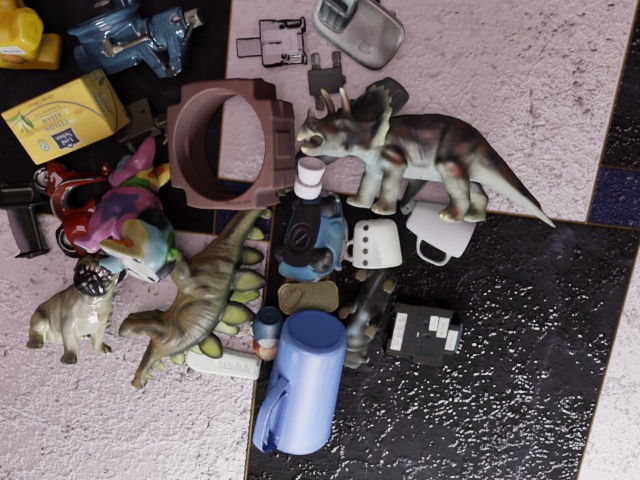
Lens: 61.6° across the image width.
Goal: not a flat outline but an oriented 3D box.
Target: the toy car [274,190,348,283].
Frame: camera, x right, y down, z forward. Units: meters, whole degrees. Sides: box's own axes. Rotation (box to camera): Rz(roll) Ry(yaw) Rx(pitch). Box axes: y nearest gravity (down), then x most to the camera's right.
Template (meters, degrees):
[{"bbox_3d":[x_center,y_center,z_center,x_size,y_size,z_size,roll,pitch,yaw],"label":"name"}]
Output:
[{"bbox_3d":[-0.002,-0.003,0.921,0.109,0.103,0.161,8,82,37],"label":"toy car"}]

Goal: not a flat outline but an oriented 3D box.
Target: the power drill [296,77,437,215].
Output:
[{"bbox_3d":[0.091,-0.138,0.906,0.207,0.086,0.232,42,101,-1],"label":"power drill"}]

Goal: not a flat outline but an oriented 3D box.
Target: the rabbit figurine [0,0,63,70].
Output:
[{"bbox_3d":[-0.498,-0.366,0.856,0.162,0.122,0.173,0,89,11],"label":"rabbit figurine"}]

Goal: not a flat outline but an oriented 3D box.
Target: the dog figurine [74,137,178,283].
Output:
[{"bbox_3d":[-0.281,-0.055,0.862,0.192,0.108,0.219,9,64,25],"label":"dog figurine"}]

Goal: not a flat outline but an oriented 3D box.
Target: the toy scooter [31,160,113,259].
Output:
[{"bbox_3d":[-0.404,-0.063,0.930,0.135,0.075,0.183,-21,97,5],"label":"toy scooter"}]

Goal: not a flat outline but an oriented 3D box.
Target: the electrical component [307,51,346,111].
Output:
[{"bbox_3d":[0.012,-0.265,0.900,0.063,0.021,0.094,-4,102,1],"label":"electrical component"}]

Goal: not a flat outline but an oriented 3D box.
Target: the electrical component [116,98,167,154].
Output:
[{"bbox_3d":[-0.302,-0.192,0.914,0.102,0.045,0.078,-28,73,5],"label":"electrical component"}]

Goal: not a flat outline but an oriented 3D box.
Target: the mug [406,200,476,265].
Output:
[{"bbox_3d":[0.201,-0.017,0.930,0.107,0.081,0.109,25,109,6],"label":"mug"}]

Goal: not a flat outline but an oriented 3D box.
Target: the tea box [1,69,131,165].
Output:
[{"bbox_3d":[-0.409,-0.198,0.870,0.170,0.068,0.098,-17,117,20],"label":"tea box"}]

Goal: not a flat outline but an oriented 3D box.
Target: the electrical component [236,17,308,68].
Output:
[{"bbox_3d":[-0.080,-0.320,0.877,0.119,0.048,0.074,0,102,-1],"label":"electrical component"}]

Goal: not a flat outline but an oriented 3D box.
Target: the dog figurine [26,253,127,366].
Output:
[{"bbox_3d":[-0.432,0.098,0.945,0.172,0.121,0.190,17,100,13],"label":"dog figurine"}]

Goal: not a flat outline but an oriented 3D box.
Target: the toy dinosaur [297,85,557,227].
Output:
[{"bbox_3d":[0.165,-0.128,0.812,0.405,0.131,0.192,5,101,-5],"label":"toy dinosaur"}]

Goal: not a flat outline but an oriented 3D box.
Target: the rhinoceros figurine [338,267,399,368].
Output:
[{"bbox_3d":[0.077,0.133,0.952,0.073,0.112,0.190,21,91,13],"label":"rhinoceros figurine"}]

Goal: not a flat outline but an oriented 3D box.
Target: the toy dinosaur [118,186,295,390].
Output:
[{"bbox_3d":[-0.201,0.080,0.948,0.198,0.105,0.471,29,98,-12],"label":"toy dinosaur"}]

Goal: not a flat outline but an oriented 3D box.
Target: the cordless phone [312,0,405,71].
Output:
[{"bbox_3d":[0.064,-0.333,0.801,0.146,0.184,0.088,35,97,-7],"label":"cordless phone"}]

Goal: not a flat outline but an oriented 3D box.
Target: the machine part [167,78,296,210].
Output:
[{"bbox_3d":[-0.141,-0.152,0.863,0.202,0.087,0.200,3,100,24],"label":"machine part"}]

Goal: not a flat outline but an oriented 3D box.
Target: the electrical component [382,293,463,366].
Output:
[{"bbox_3d":[0.189,0.164,0.977,0.134,0.058,0.114,11,105,-2],"label":"electrical component"}]

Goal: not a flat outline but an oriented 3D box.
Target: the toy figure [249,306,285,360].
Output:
[{"bbox_3d":[-0.092,0.173,0.951,0.064,0.058,0.154,22,142,12],"label":"toy figure"}]

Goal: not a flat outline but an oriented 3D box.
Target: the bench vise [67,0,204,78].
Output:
[{"bbox_3d":[-0.305,-0.360,0.824,0.224,0.129,0.240,-9,122,22],"label":"bench vise"}]

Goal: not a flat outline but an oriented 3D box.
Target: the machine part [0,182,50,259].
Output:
[{"bbox_3d":[-0.521,-0.034,0.951,0.084,0.039,0.138,-1,104,9],"label":"machine part"}]
